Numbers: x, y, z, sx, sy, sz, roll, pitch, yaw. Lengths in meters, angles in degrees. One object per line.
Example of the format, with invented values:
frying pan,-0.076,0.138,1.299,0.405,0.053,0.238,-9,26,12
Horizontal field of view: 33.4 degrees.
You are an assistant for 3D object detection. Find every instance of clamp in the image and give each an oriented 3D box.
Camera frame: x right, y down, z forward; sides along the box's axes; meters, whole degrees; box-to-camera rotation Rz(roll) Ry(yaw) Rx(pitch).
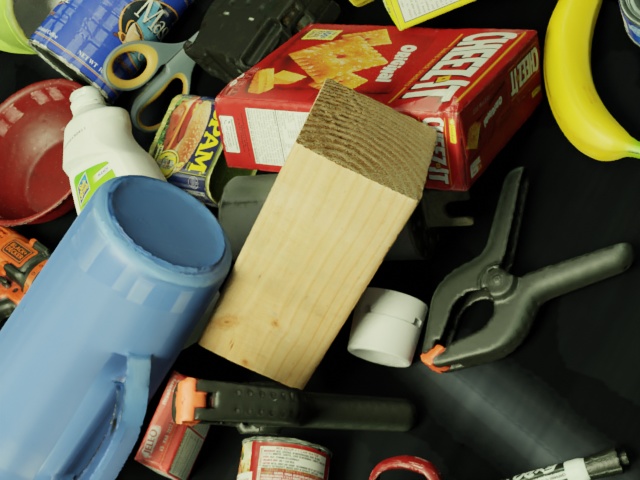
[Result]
clamp,-0.048,0.119,0.754,0.165,0.209,0.036,-6,77,32
clamp,0.147,0.036,0.791,0.120,0.039,0.171,32,87,40

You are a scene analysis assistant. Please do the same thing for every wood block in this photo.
wood block,-0.005,0.001,0.770,0.090,0.206,0.090,25,39,-4

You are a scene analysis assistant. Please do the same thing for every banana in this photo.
banana,0.212,-0.135,0.850,0.069,0.037,0.198,-8,62,3

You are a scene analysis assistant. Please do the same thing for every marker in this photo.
marker,0.152,0.166,0.732,0.121,0.020,0.020,-21,58,16

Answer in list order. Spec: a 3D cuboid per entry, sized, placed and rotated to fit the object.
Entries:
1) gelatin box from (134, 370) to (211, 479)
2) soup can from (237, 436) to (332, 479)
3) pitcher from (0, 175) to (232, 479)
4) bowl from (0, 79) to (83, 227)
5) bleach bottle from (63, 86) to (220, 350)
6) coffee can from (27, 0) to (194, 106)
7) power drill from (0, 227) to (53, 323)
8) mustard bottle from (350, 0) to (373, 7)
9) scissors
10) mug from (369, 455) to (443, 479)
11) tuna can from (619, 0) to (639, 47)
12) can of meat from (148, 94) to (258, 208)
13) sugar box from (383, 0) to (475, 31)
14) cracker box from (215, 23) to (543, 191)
gelatin box,-0.110,0.147,0.830,0.030,0.089,0.073,20,74,10
soup can,-0.031,0.201,0.776,0.069,0.068,0.102,-4,64,25
pitcher,-0.162,0.079,0.785,0.149,0.144,0.243,39,121,3
bowl,-0.268,-0.076,1.044,0.162,0.055,0.162,-12,60,21
bleach bottle,-0.163,-0.027,0.921,0.103,0.067,0.251,-34,67,29
coffee can,-0.205,-0.218,1.058,0.103,0.102,0.140,31,82,35
power drill,-0.299,0.077,0.949,0.185,0.057,0.187,27,57,39
mustard bottle,0.095,-0.287,0.947,0.192,0.096,0.058,-26,54,12
scissors,-0.133,-0.198,1.029,0.201,0.096,0.016,-59,22,-8
mug,0.063,0.199,0.709,0.082,0.093,0.117,-4,106,30
tuna can,0.281,-0.191,0.842,0.086,0.033,0.086,-12,61,21
can of meat,-0.102,-0.081,0.965,0.084,0.057,0.102,12,71,33
sugar box,0.136,-0.236,0.896,0.176,0.048,0.093,-19,26,5
cracker box,0.048,-0.115,0.853,0.214,0.072,0.164,8,35,30
